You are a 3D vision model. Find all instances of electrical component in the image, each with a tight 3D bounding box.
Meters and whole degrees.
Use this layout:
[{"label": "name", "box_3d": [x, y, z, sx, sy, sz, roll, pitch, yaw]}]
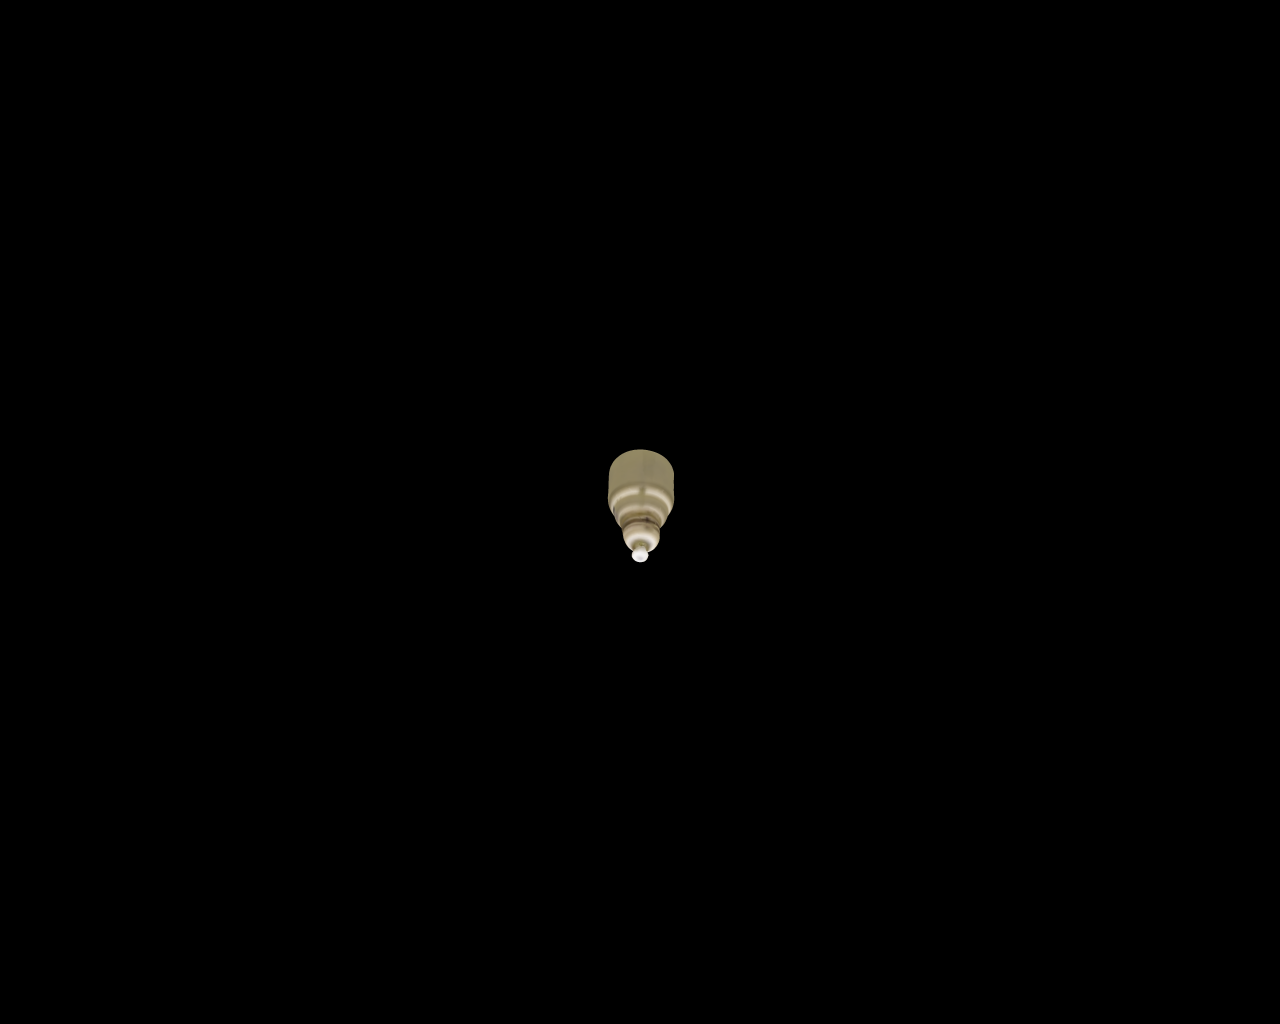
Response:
[{"label": "electrical component", "box_3d": [0.001, -0.003, 0.650, 0.040, 0.078, 0.040, 0, -41, 0]}]
